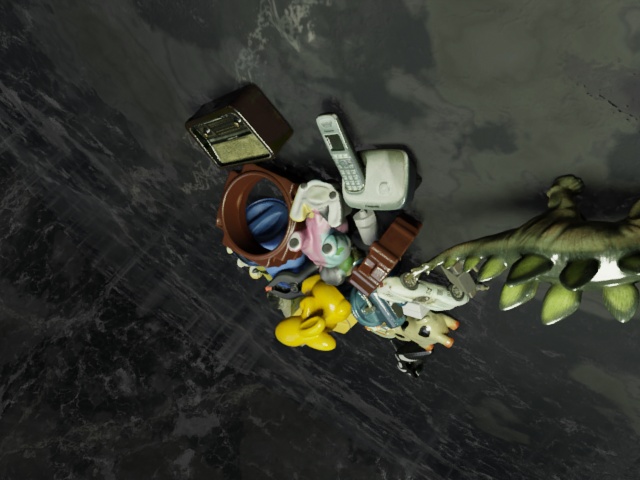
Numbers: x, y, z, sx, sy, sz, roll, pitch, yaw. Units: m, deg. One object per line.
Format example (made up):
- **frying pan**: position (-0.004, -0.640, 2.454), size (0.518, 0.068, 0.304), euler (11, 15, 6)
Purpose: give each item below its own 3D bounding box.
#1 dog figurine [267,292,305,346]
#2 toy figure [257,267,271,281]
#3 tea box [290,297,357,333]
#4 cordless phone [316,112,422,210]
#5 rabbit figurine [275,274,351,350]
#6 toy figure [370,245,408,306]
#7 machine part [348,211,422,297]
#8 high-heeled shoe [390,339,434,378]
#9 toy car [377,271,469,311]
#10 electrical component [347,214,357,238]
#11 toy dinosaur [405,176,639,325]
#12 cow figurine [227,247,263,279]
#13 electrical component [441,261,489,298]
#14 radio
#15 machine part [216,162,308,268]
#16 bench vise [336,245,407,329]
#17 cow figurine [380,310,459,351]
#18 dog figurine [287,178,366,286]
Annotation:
- **dog figurine**: position (-0.079, 0.232, 1.731), size (0.191, 0.121, 0.172), euler (39, 155, 29)
- **toy figure**: position (-0.124, 0.085, 1.521), size (0.082, 0.089, 0.179), euler (-16, 129, 11)
- **tea box**: position (0.016, 0.181, 1.435), size (0.169, 0.068, 0.098), euler (18, 134, -21)
- **cordless phone**: position (0.079, -0.141, 0.902), size (0.147, 0.089, 0.184), euler (7, 137, 47)
- **rabbit figurine**: position (-0.015, 0.184, 1.208), size (0.163, 0.173, 0.121), euler (42, 160, 57)
- **toy figure**: position (0.154, 0.071, 1.156), size (0.064, 0.058, 0.154), euler (-15, 109, 24)
- **machine part**: position (0.122, 0.026, 1.026), size (0.056, 0.179, 0.179), euler (38, 155, 6)
- **high-heeled shoe**: position (0.267, 0.329, 1.440), size (0.145, 0.086, 0.249), euler (53, 165, -7)
- **toy car**: position (0.215, 0.110, 1.111), size (0.202, 0.056, 0.073), euler (14, 157, -21)
- **electrical component**: position (0.017, -0.050, 1.170), size (0.119, 0.048, 0.074), euler (17, 147, 32)
- **toy dinosaur**: position (0.321, 0.012, 0.721), size (0.472, 0.198, 0.105), euler (-7, 128, 53)
- **cow figurine**: position (-0.196, 0.054, 1.592), size (0.098, 0.068, 0.167), euler (6, 142, 37)
- **electrical component**: position (0.282, 0.069, 1.048), size (0.102, 0.045, 0.078), euler (52, 178, -25)
- **radio**: position (-0.170, -0.222, 1.081), size (0.230, 0.073, 0.131), euler (-1, 136, 51)
- **machine part**: position (-0.117, -0.056, 1.152), size (0.201, 0.201, 0.087), euler (27, -164, 25)
- **bench vise**: position (0.094, 0.122, 1.287), size (0.223, 0.129, 0.241), euler (46, 149, -12)
- **cow figurine**: position (0.231, 0.209, 1.297), size (0.127, 0.085, 0.195), euler (33, 157, -7)
- **dog figurine**: position (0.026, -0.010, 1.076), size (0.109, 0.191, 0.219), euler (4, 170, 22)
